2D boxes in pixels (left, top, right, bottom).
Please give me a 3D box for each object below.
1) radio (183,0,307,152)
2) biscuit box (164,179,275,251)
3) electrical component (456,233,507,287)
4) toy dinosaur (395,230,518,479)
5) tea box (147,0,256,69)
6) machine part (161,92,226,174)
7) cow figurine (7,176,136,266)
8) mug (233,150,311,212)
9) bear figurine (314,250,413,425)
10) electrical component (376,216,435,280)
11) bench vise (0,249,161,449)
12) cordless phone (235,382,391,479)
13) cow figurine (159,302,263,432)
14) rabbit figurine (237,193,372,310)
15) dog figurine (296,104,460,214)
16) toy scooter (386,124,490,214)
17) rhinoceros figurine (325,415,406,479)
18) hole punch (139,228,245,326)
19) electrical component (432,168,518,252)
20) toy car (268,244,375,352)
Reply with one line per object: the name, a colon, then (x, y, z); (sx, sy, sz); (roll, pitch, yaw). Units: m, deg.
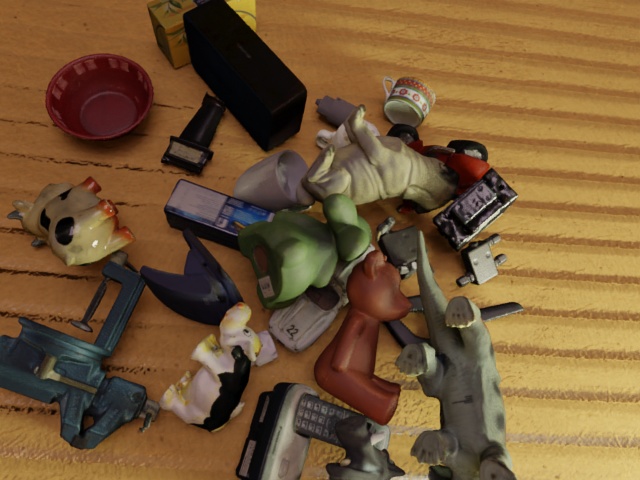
radio: (-0.121, -0.259, 0.857); (0.073, 0.131, 0.230); (-35, 75, -18)
biscuit box: (-0.123, -0.023, 0.797); (0.203, 0.062, 0.059); (20, 67, 2)
electrical component: (0.242, 0.032, 0.820); (0.094, 0.021, 0.063); (-28, 106, -15)
toy dinosaur: (0.180, 0.202, 0.679); (0.131, 0.192, 0.405); (-7, 64, 20)
tea box: (-0.196, -0.377, 0.915); (0.170, 0.098, 0.068); (-33, 73, -16)
machine part: (-0.196, -0.172, 0.865); (0.084, 0.039, 0.139); (16, 69, 10)
cow figurine: (-0.345, -0.025, 0.736); (0.127, 0.085, 0.195); (-35, 40, -17)
mug: (-0.069, -0.076, 0.811); (0.107, 0.109, 0.081); (-12, 57, 34)
bear figurine: (0.076, 0.120, 0.712); (0.132, 0.120, 0.195); (27, 86, 12)
electrical component: (0.125, 0.014, 0.818); (0.078, 0.045, 0.102); (-14, 70, -10)
bench vise: (-0.286, 0.131, 0.690); (0.224, 0.129, 0.240); (21, 71, 0)
cordless phone: (-0.002, 0.273, 0.689); (0.184, 0.089, 0.146); (24, 66, -17)
cow figurine: (-0.121, 0.165, 0.687); (0.098, 0.068, 0.167); (36, 101, 3)
rabbit figurine: (-0.001, -0.002, 0.703); (0.170, 0.159, 0.121); (-19, 78, -30)
dog figurine: (0.083, -0.075, 0.763); (0.190, 0.121, 0.172); (39, 106, -8)
toy scooter: (0.179, -0.100, 0.853); (0.184, 0.075, 0.135); (11, 88, -14)
rhinoceros figurine: (0.059, 0.308, 0.644); (0.112, 0.073, 0.190); (-21, 94, -33)
hole punch: (-0.168, 0.065, 0.724); (0.092, 0.142, 0.116); (-39, 63, -21)
electrical component: (0.226, -0.042, 0.787); (0.115, 0.134, 0.058); (-43, 76, 5)
toy car: (0.010, 0.073, 0.775); (0.073, 0.056, 0.202); (40, 70, 10)
